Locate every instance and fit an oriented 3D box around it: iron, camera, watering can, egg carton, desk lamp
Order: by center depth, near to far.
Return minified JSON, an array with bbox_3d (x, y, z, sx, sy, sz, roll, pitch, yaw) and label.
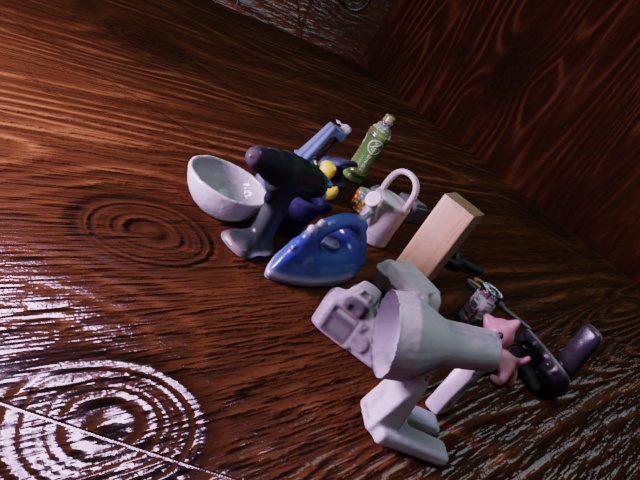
[{"bbox_3d":[0.142,0.189,0.812,0.204,0.213,0.118,25,25,-17],"label":"desk lamp"},{"bbox_3d":[0.081,0.126,0.995,0.143,0.100,0.137,37,24,8],"label":"camera"},{"bbox_3d":[0.010,0.004,1.089,0.118,0.141,0.259,43,26,22],"label":"iron"},{"bbox_3d":[0.184,0.103,1.207,0.108,0.069,0.150,3,37,-49],"label":"egg carton"},{"bbox_3d":[0.166,-0.083,1.383,0.101,0.194,0.173,36,24,8],"label":"watering can"}]

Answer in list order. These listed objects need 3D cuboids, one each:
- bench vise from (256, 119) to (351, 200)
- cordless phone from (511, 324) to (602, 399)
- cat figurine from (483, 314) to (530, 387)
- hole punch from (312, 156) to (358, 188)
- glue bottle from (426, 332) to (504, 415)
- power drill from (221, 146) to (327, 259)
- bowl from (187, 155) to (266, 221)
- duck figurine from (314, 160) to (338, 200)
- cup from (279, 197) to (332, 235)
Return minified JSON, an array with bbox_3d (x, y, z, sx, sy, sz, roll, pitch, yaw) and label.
[{"bbox_3d":[-0.030,-0.177,1.287,0.208,0.219,0.121,0,39,-51],"label":"bench vise"},{"bbox_3d":[0.505,0.230,1.223,0.094,0.185,0.147,14,30,-37],"label":"cordless phone"},{"bbox_3d":[0.373,0.216,1.169,0.067,0.117,0.127,9,33,-43],"label":"cat figurine"},{"bbox_3d":[0.034,-0.204,1.576,0.101,0.091,0.109,43,25,21],"label":"hole punch"},{"bbox_3d":[0.244,0.214,0.941,0.037,0.173,0.078,43,26,22],"label":"glue bottle"},{"bbox_3d":[-0.088,-0.069,1.022,0.075,0.208,0.230,44,26,23],"label":"power drill"},{"bbox_3d":[-0.186,-0.087,1.099,0.168,0.074,0.167,27,24,-13],"label":"bowl"},{"bbox_3d":[0.012,-0.161,1.474,0.104,0.086,0.078,41,25,16],"label":"duck figurine"},{"bbox_3d":[-0.039,-0.056,1.199,0.118,0.095,0.091,15,30,-36],"label":"cup"}]
